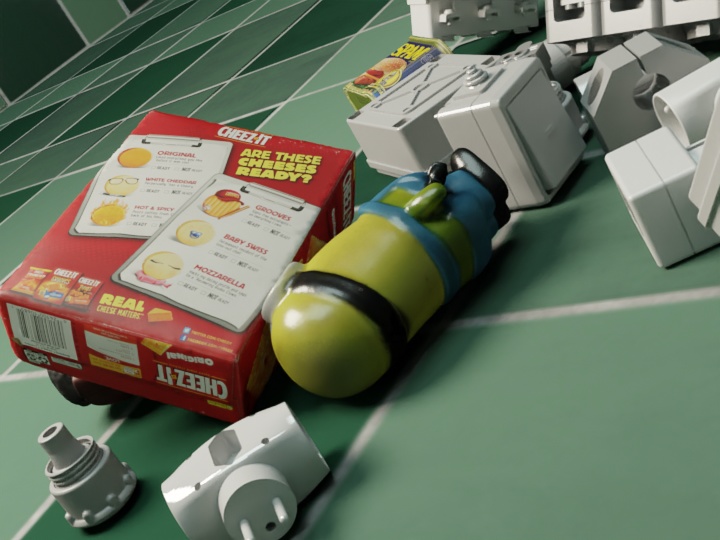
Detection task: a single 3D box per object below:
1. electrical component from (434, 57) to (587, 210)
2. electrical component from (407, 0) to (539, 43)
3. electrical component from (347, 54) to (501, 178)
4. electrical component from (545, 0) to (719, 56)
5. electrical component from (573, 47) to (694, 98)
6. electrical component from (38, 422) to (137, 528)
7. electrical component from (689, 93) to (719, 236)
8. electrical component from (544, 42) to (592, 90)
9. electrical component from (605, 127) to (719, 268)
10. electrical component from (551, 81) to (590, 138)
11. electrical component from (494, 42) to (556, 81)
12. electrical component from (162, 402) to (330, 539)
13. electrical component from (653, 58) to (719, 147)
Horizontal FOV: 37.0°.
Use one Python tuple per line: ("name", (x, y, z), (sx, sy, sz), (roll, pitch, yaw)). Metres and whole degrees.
("electrical component", (0.100, -0.095, 0.710), (0.061, 0.096, 0.061), (-6, 33, 45))
("electrical component", (0.109, -0.253, 1.023), (0.121, 0.063, 0.079), (-11, 16, -20))
("electrical component", (0.061, -0.125, 0.874), (0.109, 0.056, 0.109), (-36, 23, -13))
("electrical component", (0.219, -0.193, 0.775), (0.089, 0.061, 0.150), (-10, 9, -40))
("electrical component", (0.193, -0.130, 0.737), (0.081, 0.043, 0.043), (-26, 23, 12))
("electrical component", (-0.168, 0.120, 0.646), (0.048, 0.062, 0.048), (-26, 23, 12))
("electrical component", (0.198, -0.053, 0.475), (0.078, 0.113, 0.057), (-34, 66, -6))
("electrical component", (0.157, -0.164, 0.856), (0.078, 0.040, 0.040), (-35, 23, -9))
("electrical component", (0.182, -0.048, 0.579), (0.077, 0.047, 0.065), (-26, 23, 13))
("electrical component", (0.130, -0.114, 0.759), (0.048, 0.062, 0.048), (-26, 23, 12))
("electrical component", (0.127, -0.133, 0.809), (0.048, 0.055, 0.066), (-12, 29, 38))
("electrical component", (-0.054, 0.113, 0.543), (0.077, 0.043, 0.079), (-33, 23, -5))
("electrical component", (0.226, -0.100, 0.637), (0.077, 0.043, 0.079), (-30, 23, 4))
